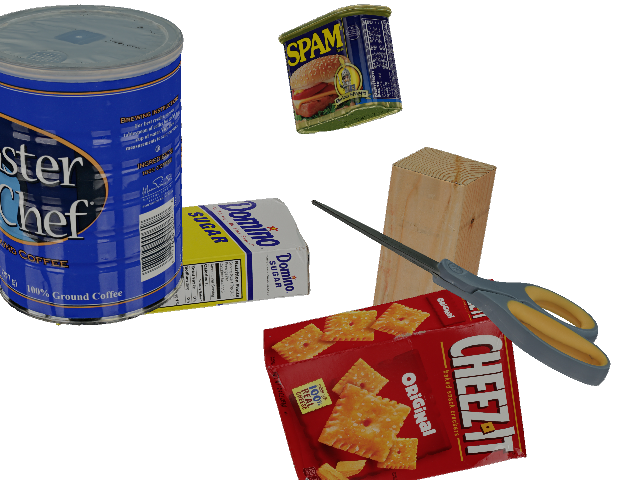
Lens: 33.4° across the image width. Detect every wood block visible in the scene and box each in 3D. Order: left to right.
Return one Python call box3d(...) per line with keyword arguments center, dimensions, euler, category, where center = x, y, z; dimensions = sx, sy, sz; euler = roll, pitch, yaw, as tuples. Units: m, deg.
box3d(center=(0.125, 0.012, 1.197), dimensions=(0.090, 0.206, 0.090), euler=(19, 26, 26), category="wood block")

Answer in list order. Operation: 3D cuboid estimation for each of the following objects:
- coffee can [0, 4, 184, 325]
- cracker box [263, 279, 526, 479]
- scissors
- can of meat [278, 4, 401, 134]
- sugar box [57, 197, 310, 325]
box3d(center=(-0.123, -0.041, 0.562), dimensions=(0.103, 0.140, 0.103), euler=(3, 28, -2), category="coffee can")
box3d(center=(0.069, 0.140, 0.966), dimensions=(0.213, 0.164, 0.072), euler=(-12, 30, 2), category="cracker box")
box3d(center=(0.094, 0.022, 0.666), dimensions=(0.202, 0.016, 0.096), euler=(35, 24, 19), category="scissors")
box3d(center=(0.017, -0.139, 0.884), dimensions=(0.057, 0.084, 0.102), euler=(-6, -4, -42), category="can of meat")
box3d(center=(-0.103, 0.011, 0.752), dimensions=(0.176, 0.048, 0.093), euler=(-9, 27, -12), category="sugar box")
